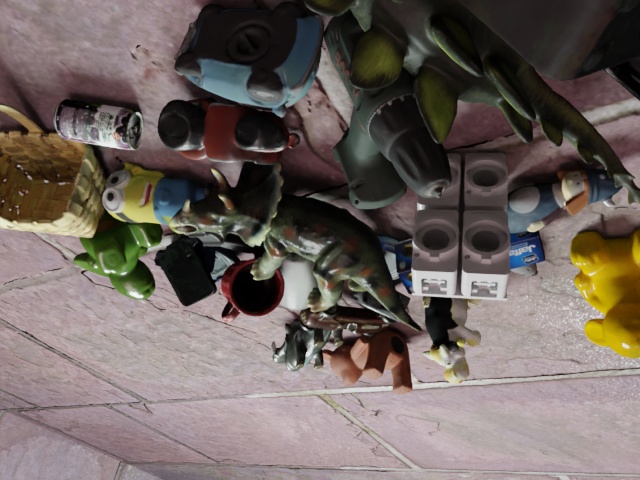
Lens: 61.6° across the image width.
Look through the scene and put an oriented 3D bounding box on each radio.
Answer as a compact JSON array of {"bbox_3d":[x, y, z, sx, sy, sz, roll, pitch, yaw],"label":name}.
[{"bbox_3d":[0.211,-0.196,0.370,0.230,0.131,0.073,-21,152,-21],"label":"radio"}]

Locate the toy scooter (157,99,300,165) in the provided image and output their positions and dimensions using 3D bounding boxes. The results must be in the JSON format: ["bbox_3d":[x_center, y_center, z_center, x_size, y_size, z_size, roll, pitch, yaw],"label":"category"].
[{"bbox_3d":[-0.101,-0.132,0.672,0.184,0.075,0.135,12,-168,28],"label":"toy scooter"}]

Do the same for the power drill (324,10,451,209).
[{"bbox_3d":[0.062,-0.107,0.568,0.086,0.232,0.207,-20,160,-1],"label":"power drill"}]

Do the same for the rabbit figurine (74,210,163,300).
[{"bbox_3d":[-0.353,0.036,0.931,0.159,0.121,0.170,14,134,25],"label":"rabbit figurine"}]

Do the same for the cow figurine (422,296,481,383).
[{"bbox_3d":[0.209,0.145,0.885,0.098,0.167,0.068,23,148,-16],"label":"cow figurine"}]

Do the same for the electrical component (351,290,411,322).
[{"bbox_3d":[0.111,0.103,0.914,0.075,0.047,0.119,27,172,-19],"label":"electrical component"}]

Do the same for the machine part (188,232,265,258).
[{"bbox_3d":[-0.143,0.002,0.872,0.139,0.039,0.084,18,161,-37],"label":"machine part"}]

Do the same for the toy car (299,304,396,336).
[{"bbox_3d":[0.056,0.149,1.000,0.202,0.053,0.089,12,145,-30],"label":"toy car"}]

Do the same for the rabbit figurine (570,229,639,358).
[{"bbox_3d":[0.414,0.090,0.746,0.122,0.173,0.162,-1,137,12],"label":"rabbit figurine"}]

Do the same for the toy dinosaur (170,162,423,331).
[{"bbox_3d":[0.002,0.004,0.772,0.405,0.131,0.192,21,147,-4],"label":"toy dinosaur"}]

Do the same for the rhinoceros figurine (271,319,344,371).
[{"bbox_3d":[-0.033,0.205,1.092,0.073,0.112,0.190,5,140,-40],"label":"rhinoceros figurine"}]

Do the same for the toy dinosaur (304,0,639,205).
[{"bbox_3d":[0.113,-0.177,0.457,0.471,0.198,0.105,26,145,-15],"label":"toy dinosaur"}]

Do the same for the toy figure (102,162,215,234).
[{"bbox_3d":[-0.245,-0.057,0.824,0.180,0.082,0.089,5,141,6],"label":"toy figure"}]

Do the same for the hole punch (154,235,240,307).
[{"bbox_3d":[-0.213,0.041,0.955,0.142,0.092,0.115,-24,97,44],"label":"hole punch"}]

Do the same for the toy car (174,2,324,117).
[{"bbox_3d":[-0.069,-0.186,0.584,0.162,0.109,0.102,10,162,18],"label":"toy car"}]

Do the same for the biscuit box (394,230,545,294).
[{"bbox_3d":[0.212,0.018,0.776,0.203,0.059,0.062,-17,134,19],"label":"biscuit box"}]

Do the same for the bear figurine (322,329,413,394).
[{"bbox_3d":[0.088,0.260,1.113,0.120,0.132,0.196,35,132,-26],"label":"bear figurine"}]

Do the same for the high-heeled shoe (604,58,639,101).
[{"bbox_3d":[0.303,-0.150,0.479,0.249,0.145,0.086,21,142,-14],"label":"high-heeled shoe"}]

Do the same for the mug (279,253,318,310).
[{"bbox_3d":[-0.029,0.058,0.915,0.110,0.081,0.107,10,135,13],"label":"mug"}]

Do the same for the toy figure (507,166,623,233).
[{"bbox_3d":[0.297,-0.051,0.677,0.154,0.064,0.058,-24,172,38],"label":"toy figure"}]
